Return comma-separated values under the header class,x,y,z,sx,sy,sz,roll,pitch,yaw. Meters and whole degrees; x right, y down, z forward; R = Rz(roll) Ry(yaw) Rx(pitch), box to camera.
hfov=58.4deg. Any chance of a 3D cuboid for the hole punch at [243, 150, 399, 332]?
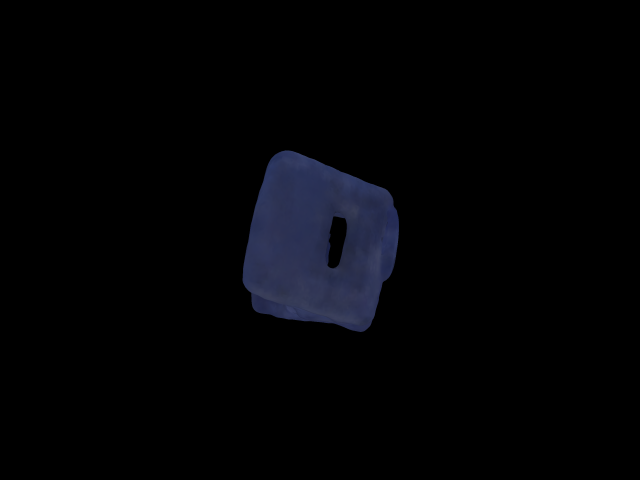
class,x,y,z,sx,sy,sz,roll,pitch,yaw
hole punch,0.004,0.001,0.400,0.101,0.091,0.109,10,70,4
